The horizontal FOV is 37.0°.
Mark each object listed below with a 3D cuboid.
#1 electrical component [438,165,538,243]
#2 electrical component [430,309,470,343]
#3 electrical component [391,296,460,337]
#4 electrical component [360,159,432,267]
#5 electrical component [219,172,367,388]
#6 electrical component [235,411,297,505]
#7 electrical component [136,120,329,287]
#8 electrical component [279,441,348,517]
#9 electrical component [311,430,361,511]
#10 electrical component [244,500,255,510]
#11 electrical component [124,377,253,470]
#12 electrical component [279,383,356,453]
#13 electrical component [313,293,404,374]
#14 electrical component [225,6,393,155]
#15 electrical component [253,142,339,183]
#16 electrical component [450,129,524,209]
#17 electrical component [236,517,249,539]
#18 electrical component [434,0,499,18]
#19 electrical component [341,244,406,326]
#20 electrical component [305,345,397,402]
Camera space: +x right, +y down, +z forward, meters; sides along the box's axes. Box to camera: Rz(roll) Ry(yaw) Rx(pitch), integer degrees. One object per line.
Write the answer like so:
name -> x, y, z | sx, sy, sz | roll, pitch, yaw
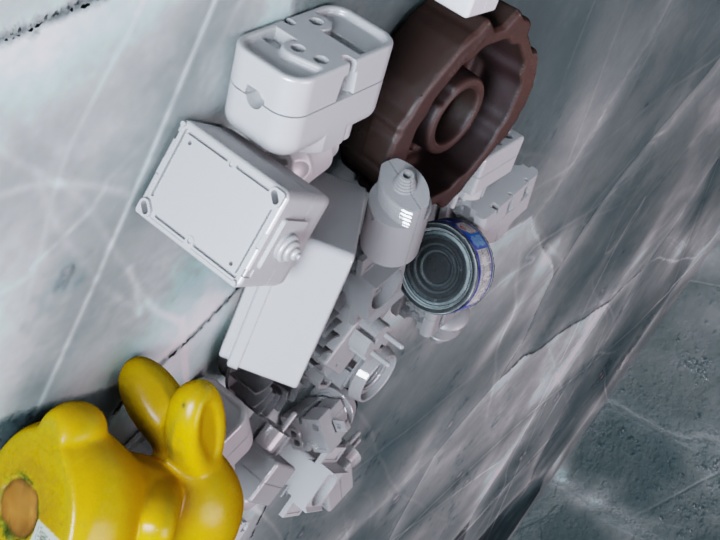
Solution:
electrical component -> 0.118, -0.063, 1.009 | 0.089, 0.050, 0.055 | -40, 155, -32
electrical component -> 0.087, 0.056, 1.136 | 0.048, 0.048, 0.062 | -42, 162, -29
electrical component -> 0.079, 0.013, 1.042 | 0.089, 0.050, 0.055 | -36, 153, -38
electrical component -> 0.026, -0.041, 0.730 | 0.043, 0.043, 0.081 | -43, 163, -27
electrical component -> -0.042, 0.001, 0.704 | 0.108, 0.056, 0.108 | -81, -167, -61
electrical component -> -0.083, 0.141, 0.878 | 0.076, 0.066, 0.047 | -52, 159, -4
electrical component -> -0.065, -0.033, 0.609 | 0.061, 0.096, 0.061 | -59, 159, 14
electrical component -> -0.054, 0.191, 1.018 | 0.081, 0.064, 0.042 | -55, 158, 3
electrical component -> -0.025, 0.197, 1.110 | 0.077, 0.047, 0.065 | -45, 157, -23
electrical component -> -0.104, 0.178, 0.930 | 0.040, 0.040, 0.046 | -29, 141, -48
electrical component -> -0.126, 0.134, 0.793 | 0.095, 0.054, 0.059 | -44, 157, -24
electrical component -> -0.035, 0.135, 0.987 | 0.055, 0.066, 0.048 | -44, 123, -45
electrical component -> 0.002, 0.052, 0.906 | 0.083, 0.076, 0.047 | -53, 159, -4
electrical component -> -0.030, -0.108, 0.626 | 0.095, 0.054, 0.059 | -33, 150, -43
electrical component -> -0.034, -0.080, 0.676 | 0.062, 0.043, 0.043 | -41, 155, -33
electrical component -> 0.096, -0.086, 0.932 | 0.066, 0.047, 0.076 | -33, 150, -44
electrical component -> -0.155, 0.236, 0.884 | 0.113, 0.057, 0.078 | -57, 158, 8
electrical component -> 0.061, -0.200, 0.686 | 0.077, 0.047, 0.065 | -29, 147, -48
electrical component -> 0.000, 0.000, 0.840 | 0.042, 0.064, 0.081 | -41, 156, -33
electrical component -> -0.005, 0.081, 0.962 | 0.078, 0.057, 0.058 | -57, 159, 8
